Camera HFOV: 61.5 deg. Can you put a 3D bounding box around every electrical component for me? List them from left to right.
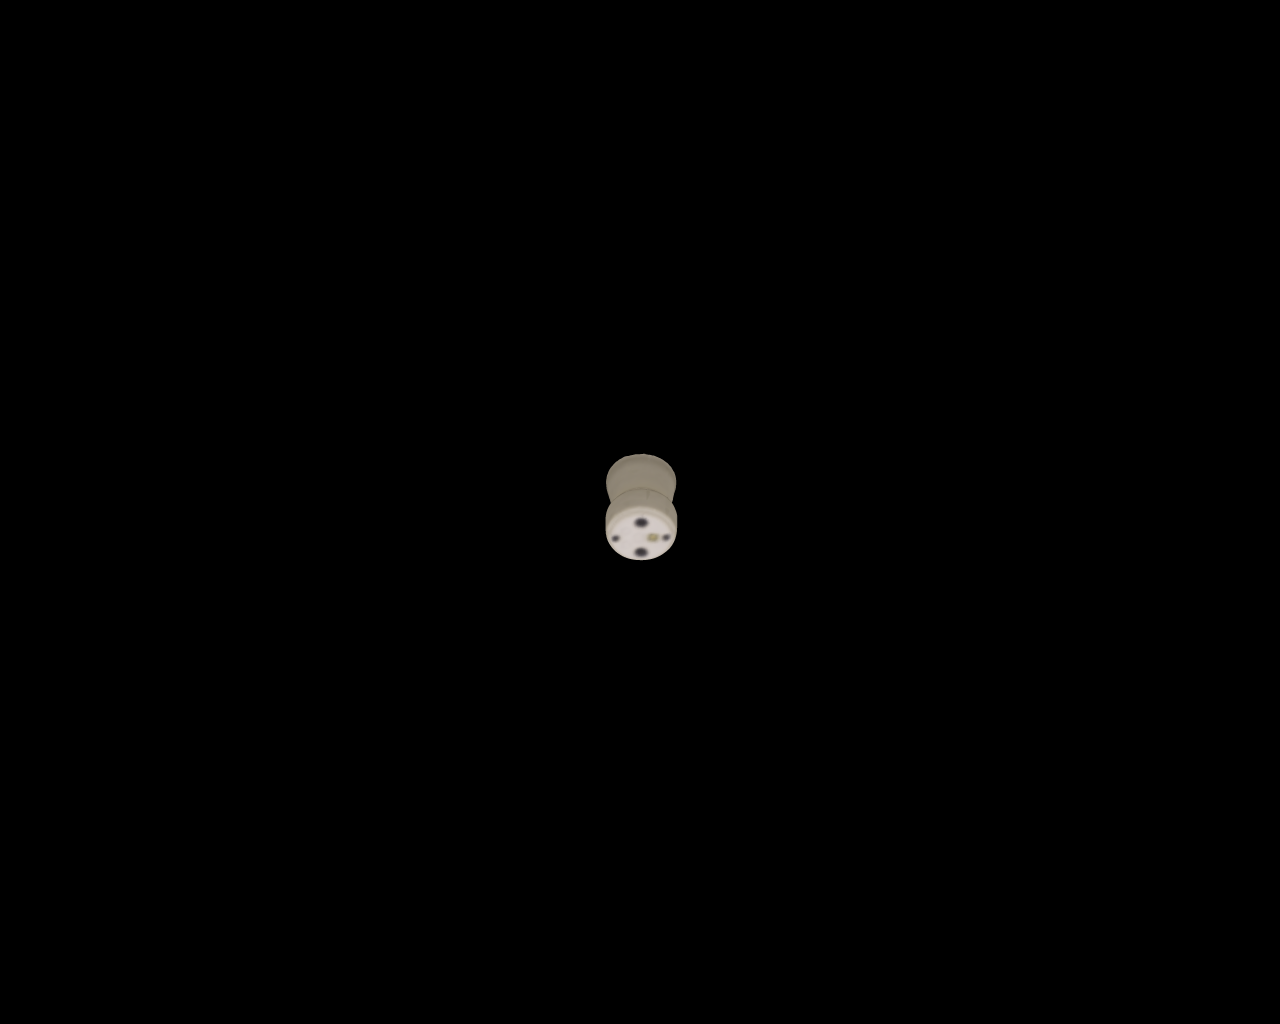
[{"bbox_3d":[0.001,-0.003,0.650,0.045,0.044,0.055,0,39,0],"label":"electrical component"}]
